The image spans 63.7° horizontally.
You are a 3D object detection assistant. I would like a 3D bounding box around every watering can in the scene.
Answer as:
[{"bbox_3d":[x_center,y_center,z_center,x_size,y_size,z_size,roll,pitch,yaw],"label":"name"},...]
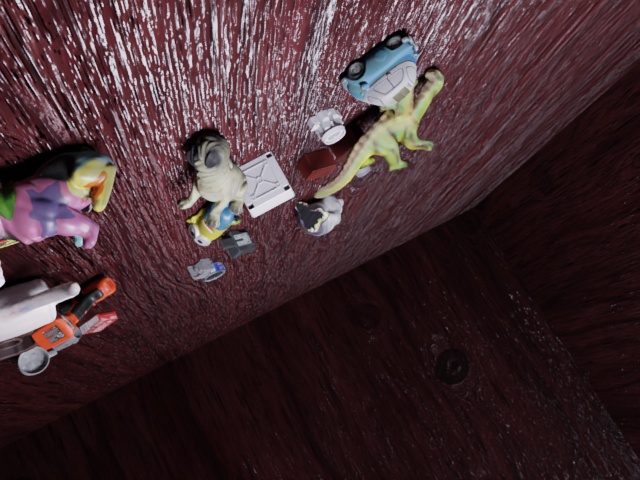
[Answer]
[{"bbox_3d":[-0.616,0.140,1.064,0.226,0.104,0.344,-23,-178,-33],"label":"watering can"}]

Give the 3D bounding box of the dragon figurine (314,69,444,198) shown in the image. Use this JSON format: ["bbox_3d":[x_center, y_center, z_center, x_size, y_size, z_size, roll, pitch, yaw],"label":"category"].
[{"bbox_3d":[0.141,-0.269,1.174,0.414,0.124,0.237,-33,137,-21],"label":"dragon figurine"}]

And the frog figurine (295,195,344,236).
[{"bbox_3d":[0.005,-0.082,1.633,0.137,0.122,0.161,1,-168,28],"label":"frog figurine"}]
